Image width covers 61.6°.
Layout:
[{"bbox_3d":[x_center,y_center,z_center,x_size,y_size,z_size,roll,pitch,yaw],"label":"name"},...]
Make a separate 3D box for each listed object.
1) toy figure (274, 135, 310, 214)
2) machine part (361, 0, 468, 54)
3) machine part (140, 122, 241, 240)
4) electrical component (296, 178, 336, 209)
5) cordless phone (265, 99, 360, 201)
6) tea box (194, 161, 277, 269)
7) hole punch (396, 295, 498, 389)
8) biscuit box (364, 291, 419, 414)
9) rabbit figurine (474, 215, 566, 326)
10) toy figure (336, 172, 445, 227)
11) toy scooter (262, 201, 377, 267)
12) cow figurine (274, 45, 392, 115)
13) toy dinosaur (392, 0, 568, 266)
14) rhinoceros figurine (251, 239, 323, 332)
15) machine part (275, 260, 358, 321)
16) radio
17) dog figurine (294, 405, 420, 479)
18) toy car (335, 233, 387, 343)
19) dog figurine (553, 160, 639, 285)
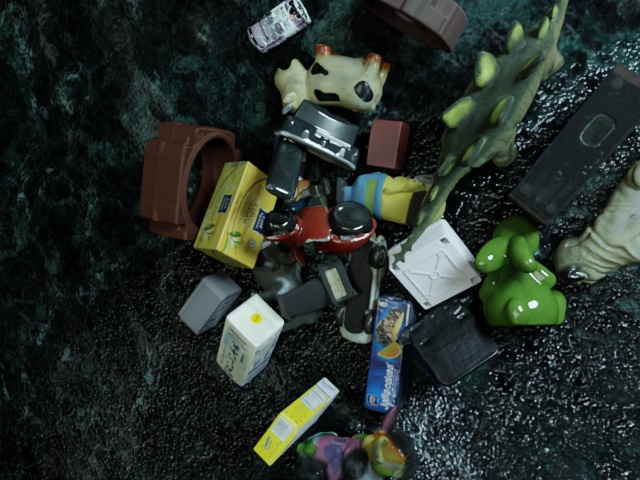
[{"bbox_3d":[-0.051,-0.117,0.974,0.064,0.058,0.154,0,99,63],"label":"toy figure"},{"bbox_3d":[0.139,-0.347,0.805,0.179,0.179,0.056,36,106,16],"label":"machine part"},{"bbox_3d":[-0.225,-0.105,0.970,0.087,0.201,0.200,13,100,20],"label":"machine part"},{"bbox_3d":[0.000,-0.053,0.944,0.045,0.078,0.102,-13,100,31],"label":"electrical component"},{"bbox_3d":[-0.011,-0.123,0.869,0.146,0.184,0.088,24,139,-15],"label":"cordless phone"},{"bbox_3d":[-0.145,-0.044,0.959,0.068,0.098,0.169,2,70,39],"label":"tea box"},{"bbox_3d":[0.208,0.167,0.863,0.142,0.092,0.116,-32,65,-1],"label":"hole punch"},{"bbox_3d":[0.123,0.194,0.925,0.059,0.063,0.202,9,99,24],"label":"biscuit box"},{"bbox_3d":[0.285,0.043,0.804,0.121,0.159,0.170,-8,77,34],"label":"rabbit figurine"},{"bbox_3d":[0.117,-0.067,0.892,0.180,0.082,0.089,3,115,17],"label":"toy figure"},{"bbox_3d":[-0.002,-0.003,0.882,0.184,0.135,0.075,-3,56,-3],"label":"toy scooter"},{"bbox_3d":[0.011,-0.261,0.918,0.195,0.085,0.127,16,95,21],"label":"cow figurine"},{"bbox_3d":[0.233,-0.170,0.765,0.105,0.198,0.471,30,105,21],"label":"toy dinosaur"},{"bbox_3d":[-0.070,0.077,0.992,0.112,0.073,0.190,-39,80,24],"label":"rhinoceros figurine"},{"bbox_3d":[-0.011,0.092,0.926,0.139,0.039,0.084,-28,88,11],"label":"machine part"},{"bbox_3d":[0.363,-0.124,0.747,0.073,0.131,0.229,40,109,16],"label":"radio"},{"bbox_3d":[0.062,0.360,0.914,0.192,0.108,0.219,30,125,15],"label":"dog figurine"},{"bbox_3d":[0.073,0.080,0.940,0.074,0.056,0.201,10,98,30],"label":"toy car"},{"bbox_3d":[0.418,-0.033,0.761,0.191,0.121,0.172,-17,54,41],"label":"dog figurine"}]
